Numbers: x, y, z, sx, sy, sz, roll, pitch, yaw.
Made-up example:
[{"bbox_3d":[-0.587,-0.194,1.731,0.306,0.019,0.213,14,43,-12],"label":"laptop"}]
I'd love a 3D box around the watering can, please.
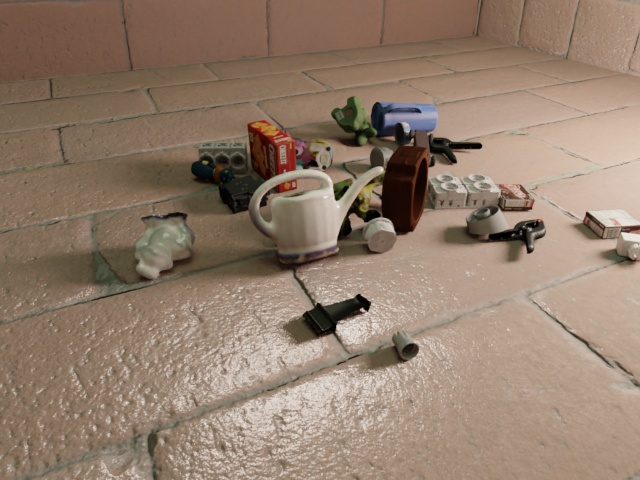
[{"bbox_3d":[0.004,-0.062,1.240,0.349,0.222,0.105,-10,14,-17],"label":"watering can"}]

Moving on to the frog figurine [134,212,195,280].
[{"bbox_3d":[-0.373,0.024,1.230,0.137,0.120,0.162,5,66,-8],"label":"frog figurine"}]

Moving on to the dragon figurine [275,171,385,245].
[{"bbox_3d":[0.044,-0.103,1.438,0.412,0.121,0.245,-23,17,-9],"label":"dragon figurine"}]
